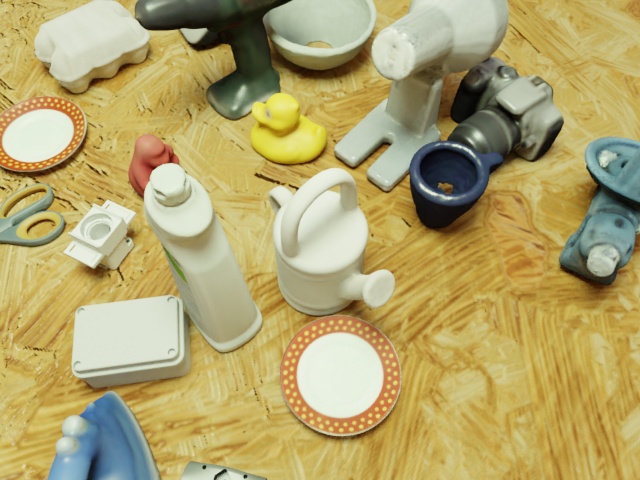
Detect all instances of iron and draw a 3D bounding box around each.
[{"bbox_3d":[-0.204,0.240,0.489,0.118,0.141,0.258,-8,61,-5],"label":"iron"}]

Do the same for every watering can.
[{"bbox_3d":[0.007,0.001,0.598,0.172,0.194,0.101,25,63,13],"label":"watering can"}]

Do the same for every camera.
[{"bbox_3d":[0.223,-0.161,0.746,0.137,0.101,0.143,-34,66,-18],"label":"camera"}]

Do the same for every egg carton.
[{"bbox_3d":[-0.328,-0.283,0.828,0.150,0.069,0.107,-37,67,-19],"label":"egg carton"}]

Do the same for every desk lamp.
[{"bbox_3d":[0.121,-0.201,0.703,0.117,0.213,0.203,36,66,19],"label":"desk lamp"}]

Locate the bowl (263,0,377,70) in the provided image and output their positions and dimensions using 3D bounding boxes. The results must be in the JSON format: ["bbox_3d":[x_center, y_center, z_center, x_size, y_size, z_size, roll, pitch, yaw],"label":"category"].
[{"bbox_3d":[-0.002,-0.307,0.842,0.167,0.075,0.167,0,60,0],"label":"bowl"}]

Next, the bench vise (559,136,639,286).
[{"bbox_3d":[0.354,-0.057,0.620,0.121,0.220,0.207,10,61,6],"label":"bench vise"}]

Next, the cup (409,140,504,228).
[{"bbox_3d":[0.159,-0.062,0.693,0.118,0.095,0.091,-20,62,-11],"label":"cup"}]

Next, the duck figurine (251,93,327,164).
[{"bbox_3d":[-0.042,-0.152,0.747,0.104,0.086,0.077,12,61,6],"label":"duck figurine"}]

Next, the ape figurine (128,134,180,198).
[{"bbox_3d":[-0.204,-0.093,0.708,0.076,0.092,0.078,16,61,8],"label":"ape figurine"}]

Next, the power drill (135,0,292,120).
[{"bbox_3d":[-0.114,-0.261,0.738,0.230,0.208,0.075,-38,67,-20],"label":"power drill"}]

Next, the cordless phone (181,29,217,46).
[{"bbox_3d":[-0.181,-0.392,0.826,0.094,0.185,0.147,-26,64,-14],"label":"cordless phone"}]
